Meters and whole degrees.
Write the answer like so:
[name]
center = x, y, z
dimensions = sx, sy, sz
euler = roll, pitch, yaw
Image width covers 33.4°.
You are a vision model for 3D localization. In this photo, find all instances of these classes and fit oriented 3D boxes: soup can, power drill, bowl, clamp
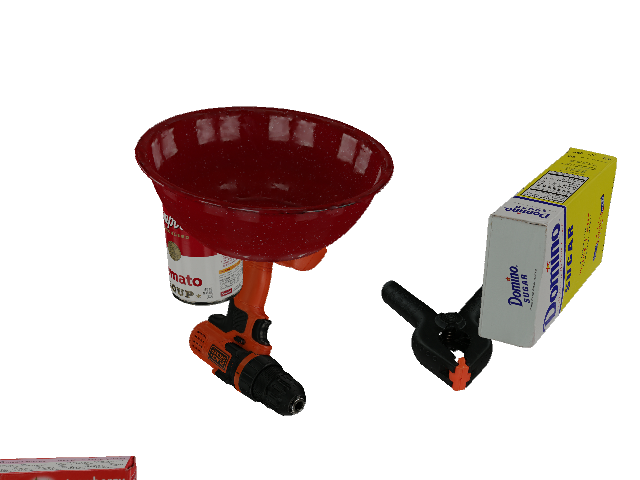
[soup can]
center = -0.105, -0.002, 0.953
dimensions = 0.068, 0.102, 0.068
euler = -1, 28, 0
[power drill]
center = -0.060, 0.081, 1.183
dimensions = 0.185, 0.188, 0.057
euler = 28, 11, 41
[bowl]
center = -0.036, -0.031, 0.677
dimensions = 0.162, 0.055, 0.162
euler = 4, 27, -2
[clamp]
center = 0.137, 0.088, 1.075
dimensions = 0.120, 0.039, 0.171
euler = -8, 33, -8

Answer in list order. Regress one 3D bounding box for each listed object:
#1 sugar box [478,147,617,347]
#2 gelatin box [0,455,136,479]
[sugar box]
center = 0.168, 0.001, 0.773
dimensions = 0.048, 0.093, 0.176
euler = 12, 25, 24
[gelatin box]
center = -0.140, 0.152, 0.556
dimensions = 0.089, 0.073, 0.030
euler = -1, 4, -2
